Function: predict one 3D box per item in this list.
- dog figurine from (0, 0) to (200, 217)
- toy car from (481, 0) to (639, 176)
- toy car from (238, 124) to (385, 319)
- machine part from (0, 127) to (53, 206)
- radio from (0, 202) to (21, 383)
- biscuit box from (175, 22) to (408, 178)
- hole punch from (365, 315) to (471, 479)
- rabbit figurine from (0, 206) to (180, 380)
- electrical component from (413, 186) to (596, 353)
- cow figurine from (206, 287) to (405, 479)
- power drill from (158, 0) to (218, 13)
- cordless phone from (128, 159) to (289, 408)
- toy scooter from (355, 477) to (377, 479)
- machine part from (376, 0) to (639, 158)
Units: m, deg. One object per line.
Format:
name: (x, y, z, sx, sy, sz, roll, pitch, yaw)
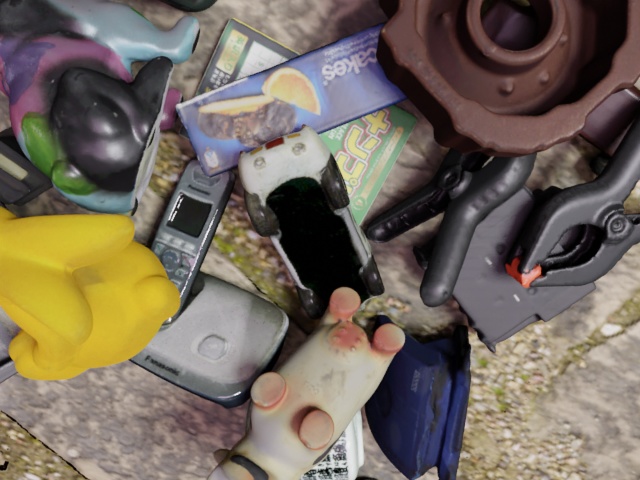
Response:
dog figurine: (-0.212, -0.127, 0.387, 0.219, 0.191, 0.108, 18, 145, -10)
toy car: (0.210, -0.120, 0.433, 0.202, 0.053, 0.089, 33, 123, -5)
toy car: (-0.001, -0.001, 0.437, 0.073, 0.056, 0.201, -22, 136, 4)
machine part: (-0.244, -0.065, 0.414, 0.084, 0.139, 0.039, 33, 97, -23)
radio: (-0.315, 0.014, 0.435, 0.131, 0.073, 0.229, -38, 106, -28)
biscuit box: (-0.004, -0.113, 0.418, 0.203, 0.063, 0.059, -22, 101, 2)
hole punch: (0.084, 0.135, 0.474, 0.092, 0.116, 0.142, 10, 104, 7)
rabbit figurine: (-0.193, 0.030, 0.361, 0.173, 0.163, 0.122, 36, 63, -44)
electrical component: (0.166, 0.015, 0.467, 0.134, 0.058, 0.115, -39, 102, 11)
cow figurine: (-0.020, 0.143, 0.422, 0.086, 0.195, 0.127, 33, 145, 16)
power drill: (-0.161, -0.237, 0.334, 0.207, 0.232, 0.086, 36, 103, 10)
cordless phone: (-0.086, 0.032, 0.461, 0.147, 0.088, 0.184, 20, 90, 18)
toy scooter: (0.001, 0.275, 0.498, 0.184, 0.135, 0.075, 18, 103, -5)
machine part: (0.125, -0.143, 0.357, 0.179, 0.056, 0.179, 0, 90, -1)
